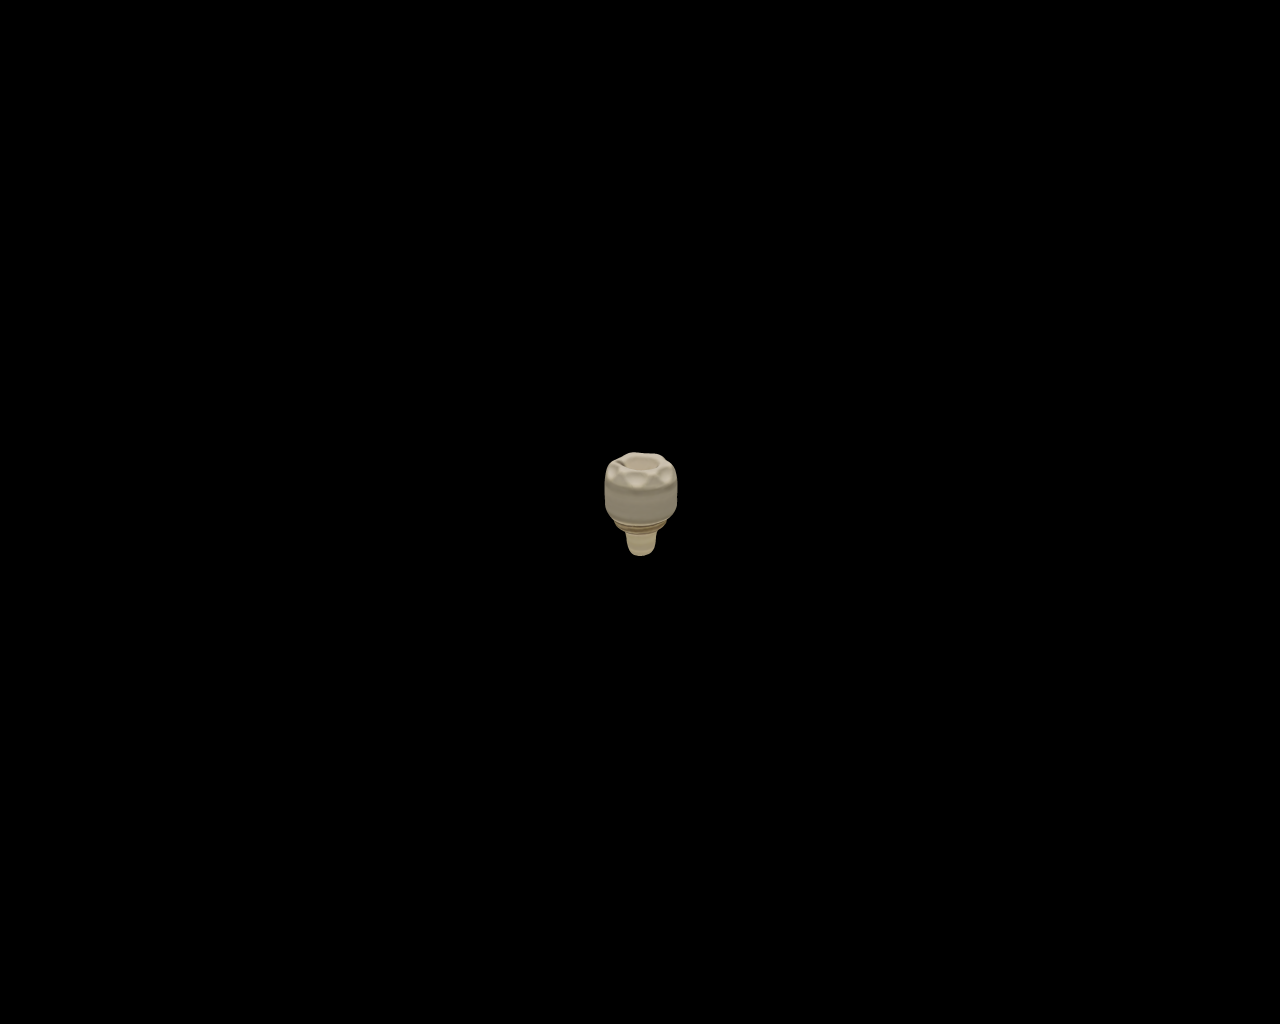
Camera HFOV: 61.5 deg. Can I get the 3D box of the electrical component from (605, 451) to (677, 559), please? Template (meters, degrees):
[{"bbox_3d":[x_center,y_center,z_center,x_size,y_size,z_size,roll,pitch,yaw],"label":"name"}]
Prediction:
[{"bbox_3d":[0.001,-0.003,0.650,0.043,0.062,0.043,0,24,0],"label":"electrical component"}]
